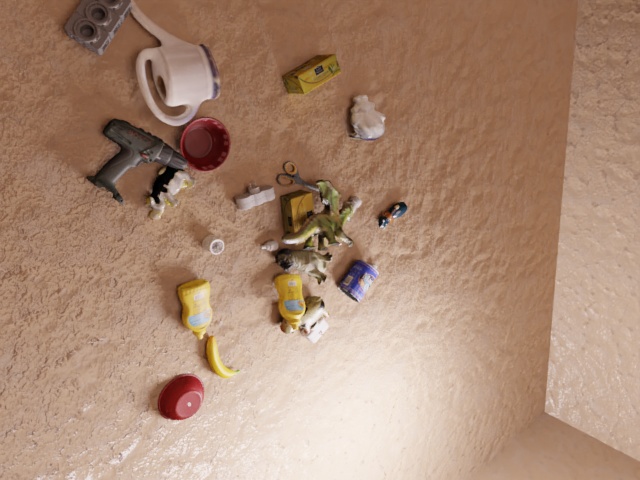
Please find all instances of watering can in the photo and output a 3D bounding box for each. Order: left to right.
[{"bbox_3d":[-0.393,-0.489,1.393,0.226,0.104,0.344,-20,105,-35],"label":"watering can"}]

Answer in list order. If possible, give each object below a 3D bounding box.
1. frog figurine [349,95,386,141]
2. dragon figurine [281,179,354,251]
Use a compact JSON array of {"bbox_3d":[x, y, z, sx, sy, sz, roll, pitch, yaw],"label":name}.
[{"bbox_3d":[0.175,-0.444,1.869,0.138,0.125,0.156,-8,121,-18],"label":"frog figurine"},{"bbox_3d":[0.005,-0.089,1.772,0.409,0.121,0.245,10,73,-54],"label":"dragon figurine"}]
